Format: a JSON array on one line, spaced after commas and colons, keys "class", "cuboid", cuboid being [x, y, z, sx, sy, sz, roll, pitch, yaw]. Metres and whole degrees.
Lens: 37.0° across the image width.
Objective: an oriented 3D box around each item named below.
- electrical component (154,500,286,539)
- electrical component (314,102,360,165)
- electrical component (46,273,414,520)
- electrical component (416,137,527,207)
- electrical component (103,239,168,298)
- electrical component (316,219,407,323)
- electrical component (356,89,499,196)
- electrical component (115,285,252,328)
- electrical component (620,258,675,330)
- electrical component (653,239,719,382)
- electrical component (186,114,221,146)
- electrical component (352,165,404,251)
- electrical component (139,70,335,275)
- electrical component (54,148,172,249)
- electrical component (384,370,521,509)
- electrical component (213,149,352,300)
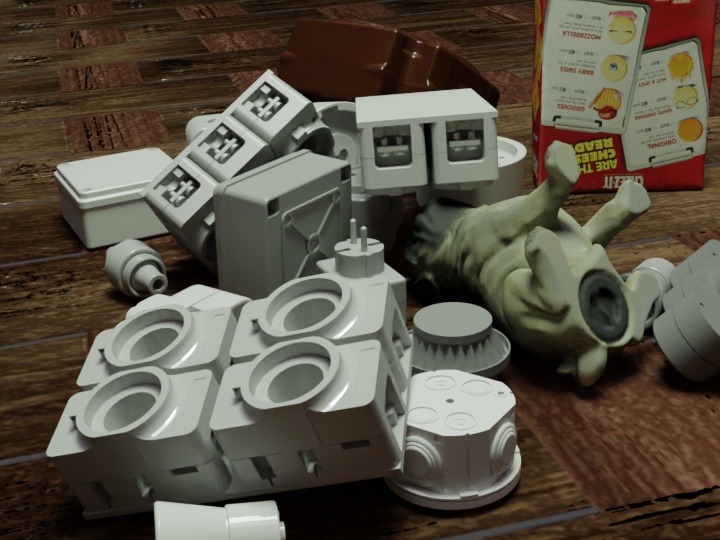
[{"class": "electrical component", "cuboid": [-0.071, 0.138, 0.550, 0.065, 0.044, 0.044, -3, 23, -12]}, {"class": "electrical component", "cuboid": [-0.032, -0.112, 1.047, 0.108, 0.108, 0.060, -15, 20, -27]}, {"class": "electrical component", "cuboid": [-0.070, 0.068, 0.604, 0.186, 0.060, 0.105, -11, 35, 15]}, {"class": "electrical component", "cuboid": [0.103, -0.084, 1.017, 0.108, 0.060, 0.108, -3, 24, 1]}, {"class": "electrical component", "cuboid": [-0.178, 0.002, 0.874, 0.043, 0.043, 0.062, -19, 30, -33]}, {"class": "electrical component", "cuboid": [0.000, 0.000, 0.815, 0.047, 0.076, 0.066, -12, 25, -22]}, {"class": "electrical component", "cuboid": [0.052, -0.108, 0.897, 0.105, 0.060, 0.186, -5, 15, 1]}, {"class": "electrical component", "cuboid": [-0.123, 0.050, 0.741, 0.059, 0.053, 0.095, 13, 28, 33]}, {"class": "electrical component", "cuboid": [0.213, 0.015, 0.801, 0.044, 0.044, 0.065, 12, 23, 31]}, {"class": "electrical component", "cuboid": [0.251, 0.016, 0.734, 0.052, 0.074, 0.138, 45, 32, 0]}, {"class": "electrical component", "cuboid": [-0.137, -0.100, 1.038, 0.054, 0.095, 0.059, -8, 24, -13]}, {"class": "electrical component", "cuboid": [0.003, -0.051, 0.954, 0.054, 0.059, 0.095, 5, 24, 17]}, {"class": "electrical component", "cuboid": [-0.096, -0.078, 0.901, 0.062, 0.089, 0.150, 39, 78, 26]}, {"class": "electrical component", "cuboid": [-0.225, -0.071, 1.031, 0.109, 0.056, 0.109, -14, 26, -24]}, {"class": "electrical component", "cuboid": [0.052, 0.096, 0.616, 0.080, 0.051, 0.080, -2, 23, 1]}, {"class": "electrical component", "cuboid": [-0.058, -0.027, 0.845, 0.056, 0.108, 0.109, 17, 30, 32]}]
